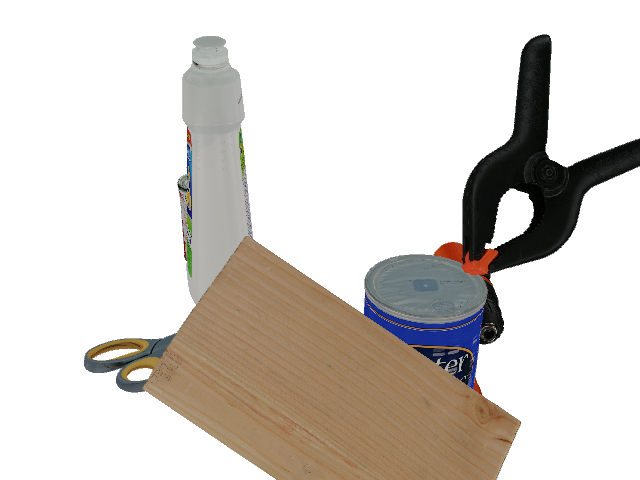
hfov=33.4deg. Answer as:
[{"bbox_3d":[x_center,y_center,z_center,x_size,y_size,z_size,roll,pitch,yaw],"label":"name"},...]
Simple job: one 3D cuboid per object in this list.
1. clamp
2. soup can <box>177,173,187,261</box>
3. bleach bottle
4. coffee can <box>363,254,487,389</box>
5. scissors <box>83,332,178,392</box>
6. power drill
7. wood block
[{"bbox_3d":[0.160,-0.042,0.724,0.120,0.171,0.039,27,-7,3],"label":"clamp"},{"bbox_3d":[-0.137,-0.028,1.302,0.068,0.102,0.068,-2,27,1],"label":"soup can"},{"bbox_3d":[-0.095,-0.066,0.976,0.068,0.251,0.102,-4,31,-6],"label":"bleach bottle"},{"bbox_3d":[0.085,0.097,0.923,0.103,0.140,0.103,2,29,-1],"label":"coffee can"},{"bbox_3d":[-0.146,0.117,1.126,0.201,0.016,0.096,-10,30,-27],"label":"scissors"},{"bbox_3d":[0.157,0.115,1.143,0.057,0.188,0.184,-2,24,-3],"label":"power drill"},{"bbox_3d":[0.005,0.103,0.667,0.206,0.090,0.090,34,-34,-2],"label":"wood block"}]
